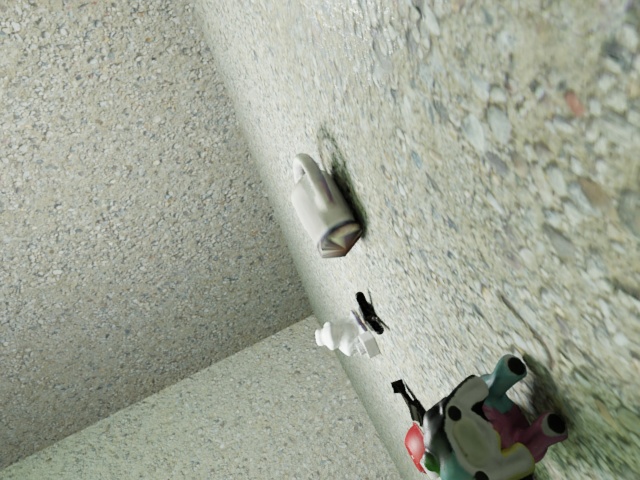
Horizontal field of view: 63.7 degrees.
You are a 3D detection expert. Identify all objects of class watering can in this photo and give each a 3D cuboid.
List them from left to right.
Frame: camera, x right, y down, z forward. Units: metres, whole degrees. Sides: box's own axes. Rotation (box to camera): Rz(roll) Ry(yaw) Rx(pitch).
[{"bbox_3d":[0.003,-0.057,1.141,0.227,0.104,0.342,62,172,18],"label":"watering can"}]

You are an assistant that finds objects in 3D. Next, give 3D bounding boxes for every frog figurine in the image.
[{"bbox_3d":[0.071,0.318,1.684,0.140,0.160,0.120,60,172,28],"label":"frog figurine"}]
